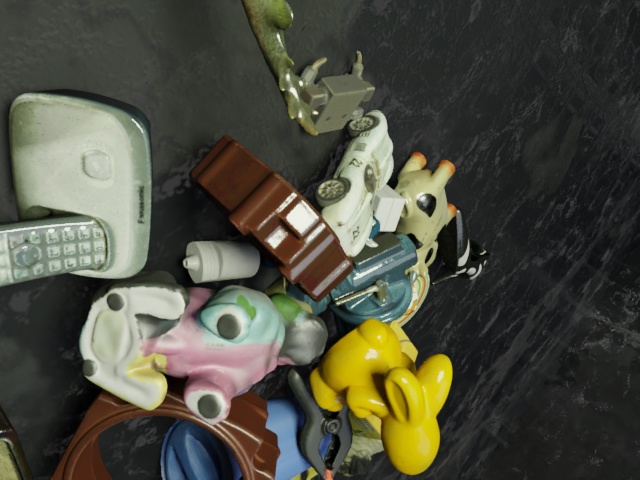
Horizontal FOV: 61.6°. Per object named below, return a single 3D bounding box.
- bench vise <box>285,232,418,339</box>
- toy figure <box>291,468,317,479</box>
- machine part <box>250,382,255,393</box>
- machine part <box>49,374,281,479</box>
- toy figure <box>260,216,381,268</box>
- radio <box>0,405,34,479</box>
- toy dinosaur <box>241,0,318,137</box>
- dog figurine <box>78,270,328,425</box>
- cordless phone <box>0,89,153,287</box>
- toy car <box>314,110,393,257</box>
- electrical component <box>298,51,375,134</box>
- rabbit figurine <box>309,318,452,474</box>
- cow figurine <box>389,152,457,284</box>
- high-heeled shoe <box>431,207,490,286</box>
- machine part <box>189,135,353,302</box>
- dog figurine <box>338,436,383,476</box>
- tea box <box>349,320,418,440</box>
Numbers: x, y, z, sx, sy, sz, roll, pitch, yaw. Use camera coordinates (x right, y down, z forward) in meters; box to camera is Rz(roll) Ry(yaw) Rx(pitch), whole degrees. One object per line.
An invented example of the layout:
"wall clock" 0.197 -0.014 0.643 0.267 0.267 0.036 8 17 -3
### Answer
"bench vise" 0.040 0.096 0.749 0.224 0.129 0.240 -33 135 -22
"toy figure" -0.027 0.366 0.910 0.180 0.089 0.082 -4 83 -42
"machine part" -0.096 0.158 0.675 0.084 0.039 0.139 29 68 -63
"machine part" -0.159 0.237 0.561 0.201 0.201 0.087 -59 -172 10
"toy figure" -0.001 -0.004 0.642 0.154 0.058 0.064 -10 98 -22
"radio" -0.330 0.246 0.481 0.131 0.073 0.229 -24 134 -36
"toy dinosaur" -0.033 -0.294 0.275 0.105 0.199 0.470 -24 133 -30
"dog figurine" -0.096 0.085 0.529 0.219 0.192 0.108 -12 114 -76
"cordless phone" -0.217 -0.031 0.381 0.184 0.089 0.146 -14 129 -37
"toy car" 0.046 -0.069 0.616 0.073 0.056 0.202 72 33 -44
"electrical component" 0.014 -0.156 0.576 0.102 0.045 0.078 -22 162 -33
"rabbit figurine" 0.090 0.185 0.640 0.122 0.173 0.162 -7 148 -36
"cow figurine" 0.143 -0.020 0.797 0.127 0.086 0.194 -47 147 -21
"high-heeled shoe" 0.264 0.002 0.942 0.145 0.086 0.248 -27 151 -16
"machine part" -0.048 -0.016 0.509 0.056 0.180 0.179 -45 144 -7
"dog figurine" 0.122 0.400 1.122 0.190 0.121 0.172 -48 143 16
"tea box" 0.087 0.219 0.866 0.098 0.068 0.169 52 48 -29
